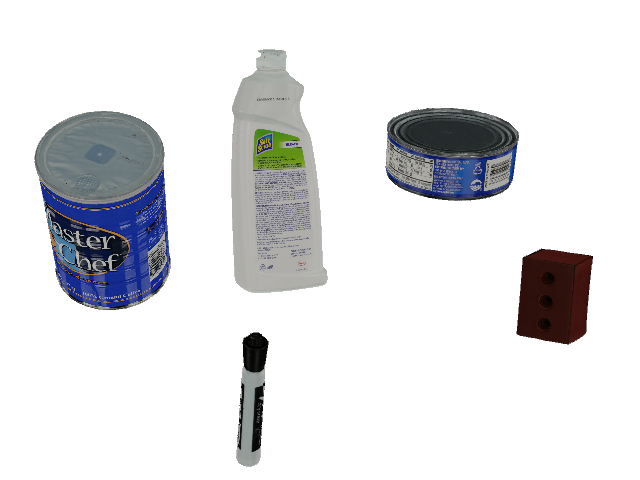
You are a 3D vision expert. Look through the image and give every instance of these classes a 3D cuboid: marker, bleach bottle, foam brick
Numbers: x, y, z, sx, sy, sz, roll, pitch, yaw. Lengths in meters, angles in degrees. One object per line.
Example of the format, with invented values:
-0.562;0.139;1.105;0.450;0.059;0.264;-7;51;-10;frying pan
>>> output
-0.052;0.120;0.802;0.020;0.121;0.020;4;32;-3;marker
-0.044;-0.074;1.130;0.102;0.251;0.068;-6;16;-23;bleach bottle
0.219;0.052;0.996;0.053;0.078;0.051;9;15;31;foam brick

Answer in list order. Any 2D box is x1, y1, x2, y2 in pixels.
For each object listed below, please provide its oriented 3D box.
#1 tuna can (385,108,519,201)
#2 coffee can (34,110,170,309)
0.086;-0.057;0.702;0.086;0.034;0.086;1;26;-1;tuna can
-0.181;-0.024;0.906;0.102;0.103;0.140;0;-42;-5;coffee can
